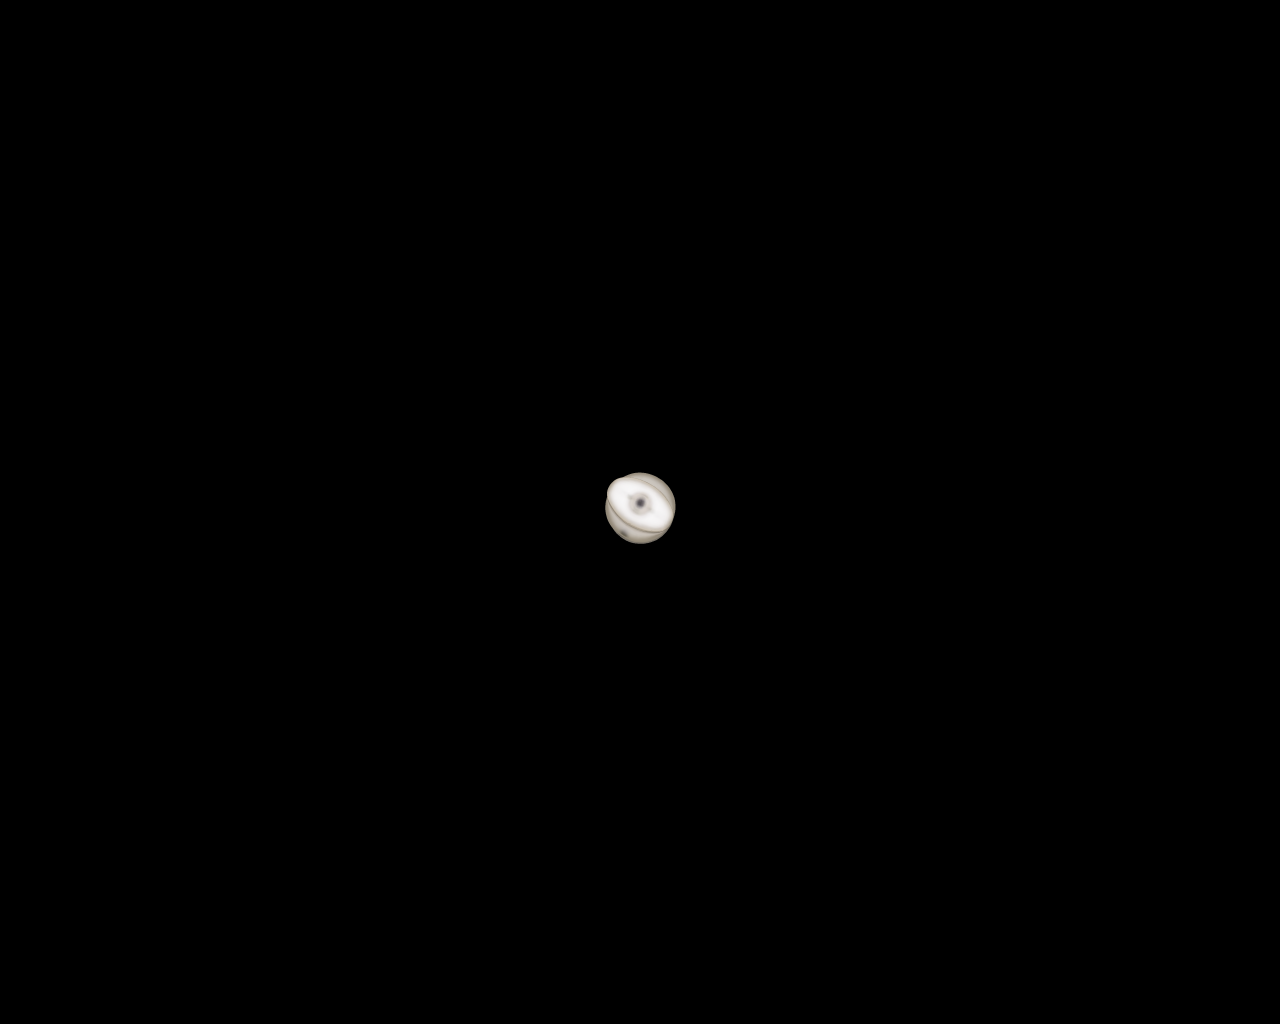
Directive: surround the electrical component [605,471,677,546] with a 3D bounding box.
[{"bbox_3d":[0.001,-0.003,0.650,0.043,0.043,0.081,0,-4,0],"label":"electrical component"}]
